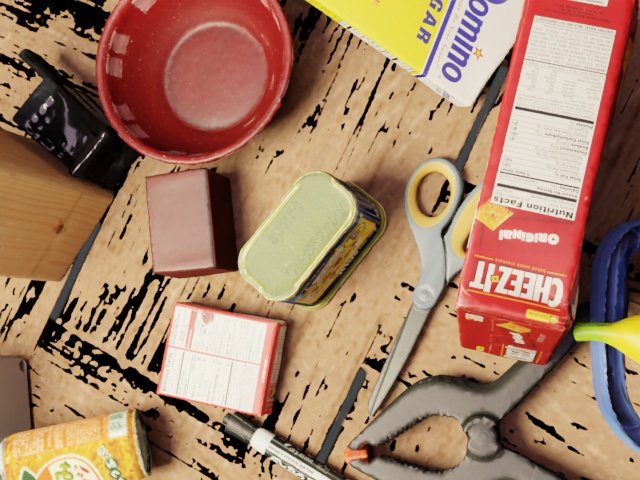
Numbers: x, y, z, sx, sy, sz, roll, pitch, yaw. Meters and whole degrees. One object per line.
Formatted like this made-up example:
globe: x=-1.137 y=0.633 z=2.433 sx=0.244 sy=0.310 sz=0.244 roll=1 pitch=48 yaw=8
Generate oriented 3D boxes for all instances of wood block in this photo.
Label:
wood block: x=-0.253 y=-0.032 z=0.789 sx=0.090 sy=0.206 sz=0.091 roll=35 pitch=94 yaw=16

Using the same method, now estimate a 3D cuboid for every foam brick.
foam brick: x=-0.098 y=-0.011 z=0.824 sx=0.051 sy=0.053 sz=0.078 roll=-8 pitch=81 yaw=15

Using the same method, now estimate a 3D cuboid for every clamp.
clamp: x=0.121 y=0.129 z=0.756 sx=0.210 sy=0.036 sz=0.164 roll=-4 pitch=79 yaw=14

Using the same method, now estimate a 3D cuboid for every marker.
marker: x=-0.022 y=0.164 z=0.802 sx=0.121 sy=0.020 sz=0.020 roll=28 pitch=92 yaw=17

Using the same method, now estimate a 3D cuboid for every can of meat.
can of meat: x=-0.005 y=0.001 z=0.781 sx=0.057 sy=0.083 sz=0.102 roll=40 pitch=96 yaw=16

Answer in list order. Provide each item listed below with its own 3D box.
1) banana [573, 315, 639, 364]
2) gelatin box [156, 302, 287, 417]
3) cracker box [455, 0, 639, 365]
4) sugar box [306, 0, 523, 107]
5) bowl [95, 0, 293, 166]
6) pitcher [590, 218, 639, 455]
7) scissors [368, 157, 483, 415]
banana: x=0.227 y=0.116 z=0.608 sx=0.070 sy=0.037 sz=0.198 roll=-39 pitch=76 yaw=36
gelatin box: x=-0.075 y=0.090 z=0.819 sx=0.089 sy=0.030 sz=0.073 roll=10 pitch=89 yaw=16
cracker box: x=0.144 y=-0.037 z=0.684 sx=0.072 sy=0.164 sz=0.213 roll=12 pitch=79 yaw=12
sugar box: x=0.059 y=-0.181 z=0.767 sx=0.176 sy=0.048 sz=0.093 roll=33 pitch=94 yaw=-6
bowl: x=-0.091 y=-0.134 z=0.832 sx=0.162 sy=0.055 sz=0.162 roll=-2 pitch=84 yaw=15
pitcher: x=0.258 y=0.097 z=0.673 sx=0.149 sy=0.144 sz=0.243 roll=3 pitch=88 yaw=32
scissors: x=0.069 y=0.024 z=0.792 sx=0.096 sy=0.016 sz=0.202 roll=42 pitch=96 yaw=17
